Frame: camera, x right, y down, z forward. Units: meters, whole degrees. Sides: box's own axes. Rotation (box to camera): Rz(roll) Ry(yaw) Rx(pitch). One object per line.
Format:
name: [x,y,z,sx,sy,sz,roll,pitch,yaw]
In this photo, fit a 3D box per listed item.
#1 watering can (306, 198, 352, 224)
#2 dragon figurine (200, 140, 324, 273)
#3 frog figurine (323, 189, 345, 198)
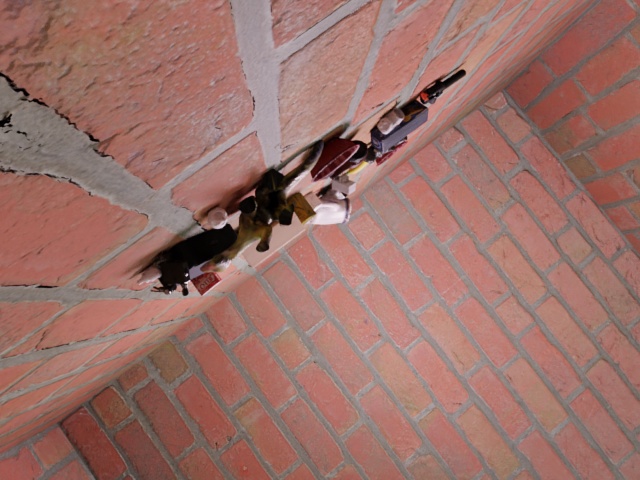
watering can: [0.007,-0.109,2.168,0.224,0.105,0.343,-1,167,-13]
dragon figurine: [-0.142,-0.070,1.277,0.417,0.121,0.240,-50,-169,-24]
frog figurine: [0.050,-0.179,2.261,0.137,0.125,0.156,-30,141,7]
